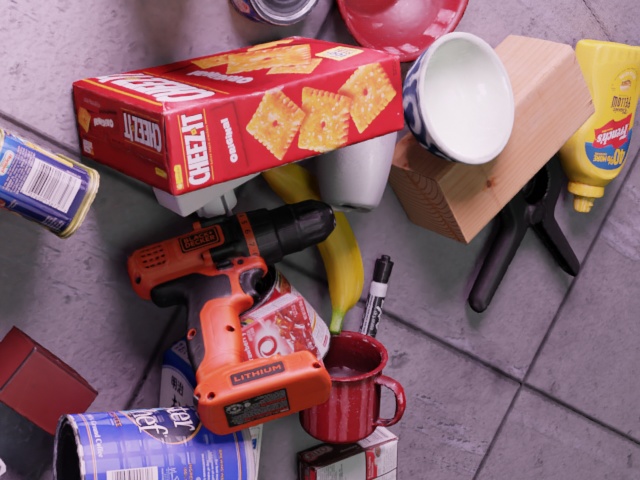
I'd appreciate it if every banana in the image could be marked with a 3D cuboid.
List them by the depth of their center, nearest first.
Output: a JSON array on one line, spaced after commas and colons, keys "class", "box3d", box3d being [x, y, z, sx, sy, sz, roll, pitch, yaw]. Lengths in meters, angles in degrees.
[{"class": "banana", "box3d": [0.002, -0.006, 1.012, 0.069, 0.037, 0.198, -57, 131, -48]}]

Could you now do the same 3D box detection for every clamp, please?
[{"class": "clamp", "box3d": [0.239, -0.030, 1.192, 0.164, 0.036, 0.210, -10, 112, -35]}]

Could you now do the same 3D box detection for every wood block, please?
[{"class": "wood block", "box3d": [0.172, -0.105, 1.081, 0.206, 0.090, 0.090, -44, 128, -17]}]

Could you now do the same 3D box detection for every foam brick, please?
[{"class": "foam brick", "box3d": [-0.233, 0.119, 0.880, 0.051, 0.053, 0.078, -52, 129, -11]}]

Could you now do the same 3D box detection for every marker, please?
[{"class": "marker", "box3d": [0.055, 0.074, 1.102, 0.020, 0.020, 0.121, 5, 102, -38]}]

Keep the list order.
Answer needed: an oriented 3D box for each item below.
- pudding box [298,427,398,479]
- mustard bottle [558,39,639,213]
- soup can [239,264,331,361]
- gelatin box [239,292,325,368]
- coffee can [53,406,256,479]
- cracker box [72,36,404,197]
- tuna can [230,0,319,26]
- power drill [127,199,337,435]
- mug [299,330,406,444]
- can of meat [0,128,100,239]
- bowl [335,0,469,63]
[{"class": "pudding box", "box3d": [0.031, 0.257, 1.137, 0.113, 0.039, 0.090, -13, 114, -31]}, {"class": "mustard bottle", "box3d": [0.312, -0.125, 1.200, 0.096, 0.058, 0.192, -3, 108, -39]}, {"class": "soup can", "box3d": [-0.043, 0.075, 0.997, 0.068, 0.069, 0.102, -49, 128, -13]}, {"class": "gelatin box", "box3d": [-0.038, 0.101, 0.937, 0.073, 0.030, 0.089, -27, 112, -27]}, {"class": "coffee can", "box3d": [-0.135, 0.187, 0.862, 0.140, 0.103, 0.103, 0, 106, -25]}, {"class": "cracker box", "box3d": [-0.066, -0.108, 0.854, 0.213, 0.164, 0.072, -18, 114, -32]}, {"class": "tuna can", "box3d": [-0.037, -0.228, 0.917, 0.085, 0.034, 0.086, -13, 113, -33]}, {"class": "power drill", "box3d": [-0.054, 0.056, 0.876, 0.184, 0.188, 0.057, -19, 141, -5]}, {"class": "mug", "box3d": [0.030, 0.150, 1.053, 0.093, 0.117, 0.081, -40, 137, -54]}, {"class": "can of meat", "box3d": [-0.226, -0.049, 0.795, 0.083, 0.102, 0.057, 28, 87, -38]}, {"class": "bowl", "box3d": [0.065, -0.245, 0.973, 0.161, 0.055, 0.162, -13, 113, -33]}]
